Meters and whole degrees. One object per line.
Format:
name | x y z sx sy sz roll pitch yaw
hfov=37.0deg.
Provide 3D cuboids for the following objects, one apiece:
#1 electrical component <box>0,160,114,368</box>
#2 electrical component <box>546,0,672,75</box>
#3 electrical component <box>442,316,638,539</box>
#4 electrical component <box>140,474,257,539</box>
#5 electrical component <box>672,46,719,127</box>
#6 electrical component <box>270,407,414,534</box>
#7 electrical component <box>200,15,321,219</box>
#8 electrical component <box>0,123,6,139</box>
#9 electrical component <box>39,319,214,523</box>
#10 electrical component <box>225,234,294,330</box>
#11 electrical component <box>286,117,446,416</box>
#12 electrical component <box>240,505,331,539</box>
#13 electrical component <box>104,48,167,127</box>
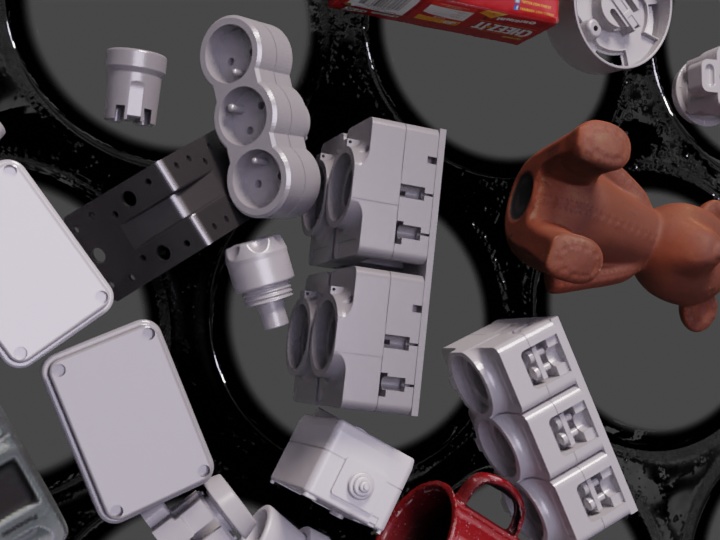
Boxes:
electrical component | -0.217 -0.003 0.672 0.078 0.057 0.113 -37 99 -19
electrical component | 0.195 -0.203 0.838 0.099 0.064 0.099 2 85 -21
electrical component | 0.123 0.115 0.774 0.062 0.089 0.150 -25 95 -20
electrical component | -0.102 0.168 0.709 0.055 0.048 0.066 -37 99 -11
electrical component | 0.292 -0.148 0.875 0.078 0.057 0.058 1 85 -20
electrical component | -0.009 0.132 0.719 0.062 0.096 0.061 31 75 -16
electrical component | -0.059 -0.103 0.742 0.074 0.052 0.138 -3 79 -60
electrical component | -0.252 -0.081 0.675 0.040 0.040 0.046 41 69 -13
electrical component | -0.150 0.095 0.690 0.078 0.057 0.113 -23 94 -21
electrical component | -0.065 0.009 0.736 0.043 0.043 0.062 -17 93 -21
electrical component | 0.000 0.000 0.728 0.060 0.105 0.186 9 83 -20
electrical component | -0.050 0.191 0.727 0.055 0.045 0.045 32 76 -16
electrical component | -0.151 -0.121 0.716 0.040 0.040 0.046 6 90 -20
